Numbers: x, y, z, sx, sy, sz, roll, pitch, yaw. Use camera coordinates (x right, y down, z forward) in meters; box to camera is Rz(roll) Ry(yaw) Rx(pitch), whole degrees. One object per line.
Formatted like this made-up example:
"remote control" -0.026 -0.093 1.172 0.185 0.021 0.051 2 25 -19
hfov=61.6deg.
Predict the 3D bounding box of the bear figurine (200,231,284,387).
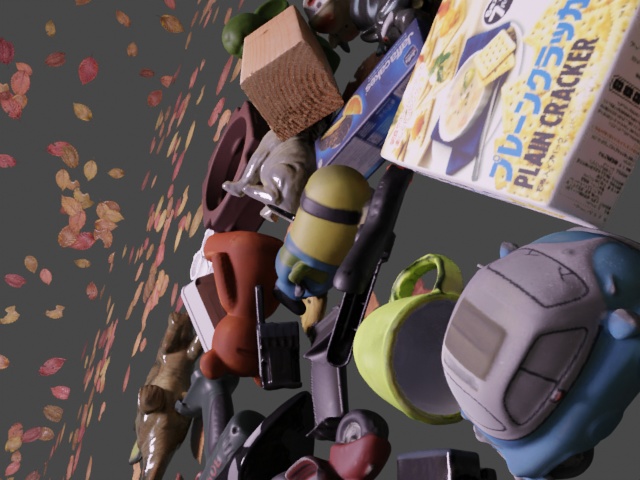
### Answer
"bear figurine" -0.102 0.090 0.724 0.132 0.120 0.195 -10 71 64

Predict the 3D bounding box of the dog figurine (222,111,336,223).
"dog figurine" -0.019 -0.117 0.720 0.173 0.121 0.190 23 80 40

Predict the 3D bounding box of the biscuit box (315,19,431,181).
"biscuit box" 0.070 -0.142 0.600 0.202 0.059 0.063 -44 38 42

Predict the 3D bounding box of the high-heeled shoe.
"high-heeled shoe" -0.090 0.275 0.606 0.248 0.086 0.145 -59 18 -15

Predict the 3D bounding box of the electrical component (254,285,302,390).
"electrical component" -0.051 0.113 0.631 0.075 0.048 0.119 125 142 -74

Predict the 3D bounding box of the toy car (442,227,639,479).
"toy car" 0.126 0.061 0.324 0.161 0.103 0.109 -63 27 13

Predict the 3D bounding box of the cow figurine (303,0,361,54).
"cow figurine" 0.021 -0.359 0.786 0.085 0.127 0.195 -38 27 41

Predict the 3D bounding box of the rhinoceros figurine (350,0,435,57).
"rhinoceros figurine" 0.085 -0.278 0.644 0.112 0.073 0.190 -61 28 18

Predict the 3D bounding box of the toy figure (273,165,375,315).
"toy figure" -0.001 0.000 0.613 0.180 0.089 0.082 -56 37 24

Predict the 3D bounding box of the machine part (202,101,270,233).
"machine part" -0.128 -0.119 0.933 0.201 0.087 0.201 -54 32 28

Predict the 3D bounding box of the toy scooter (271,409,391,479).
"toy scooter" 0.003 0.244 0.460 0.183 0.075 0.135 -53 19 25

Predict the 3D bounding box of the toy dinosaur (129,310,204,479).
"toy dinosaur" -0.258 0.287 0.900 0.471 0.105 0.198 -81 16 -44

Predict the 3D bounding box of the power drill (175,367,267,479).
"power drill" -0.149 0.288 0.727 0.232 0.086 0.207 -60 25 20

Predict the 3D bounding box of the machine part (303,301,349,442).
"machine part" 0.013 0.136 0.562 0.084 0.039 0.139 -38 40 41

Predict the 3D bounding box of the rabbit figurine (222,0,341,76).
"rabbit figurine" -0.068 -0.310 0.842 0.121 0.170 0.159 -44 39 43

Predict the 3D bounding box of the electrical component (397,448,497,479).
"electrical component" 0.084 0.212 0.359 0.115 0.058 0.134 -35 45 47
